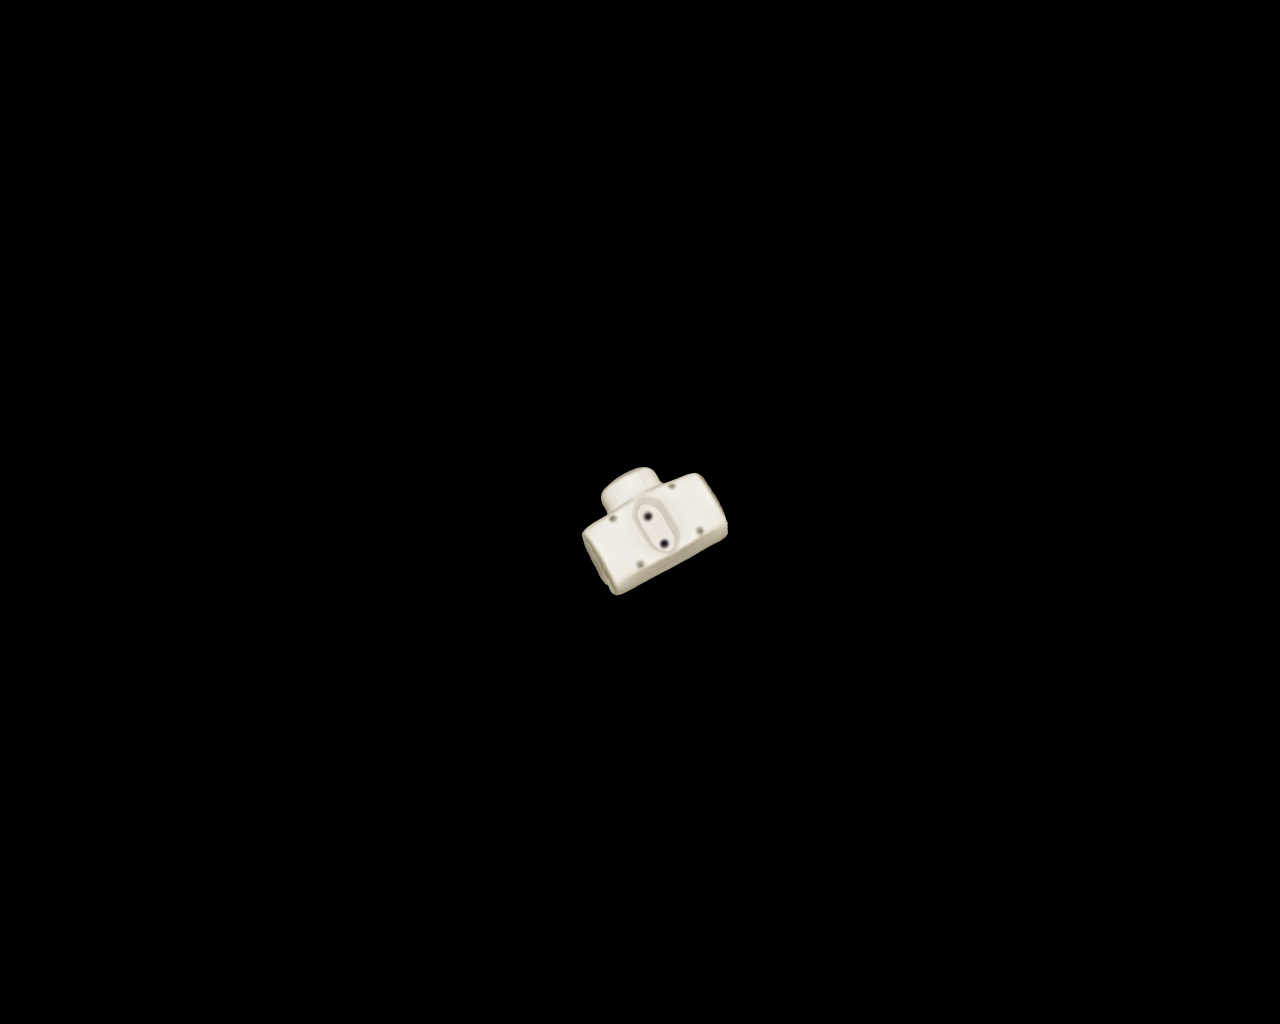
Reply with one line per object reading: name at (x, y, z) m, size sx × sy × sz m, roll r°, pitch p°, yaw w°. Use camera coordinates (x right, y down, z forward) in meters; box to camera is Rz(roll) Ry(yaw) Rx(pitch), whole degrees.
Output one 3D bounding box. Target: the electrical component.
electrical component at (0.001, -0.003, 0.650) m, size 0.077 × 0.079 × 0.043 m, roll -27°, pitch -14°, yaw -7°
